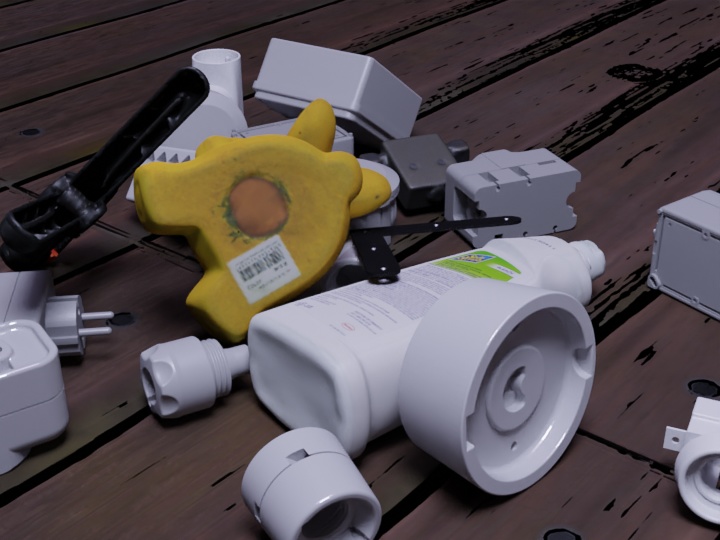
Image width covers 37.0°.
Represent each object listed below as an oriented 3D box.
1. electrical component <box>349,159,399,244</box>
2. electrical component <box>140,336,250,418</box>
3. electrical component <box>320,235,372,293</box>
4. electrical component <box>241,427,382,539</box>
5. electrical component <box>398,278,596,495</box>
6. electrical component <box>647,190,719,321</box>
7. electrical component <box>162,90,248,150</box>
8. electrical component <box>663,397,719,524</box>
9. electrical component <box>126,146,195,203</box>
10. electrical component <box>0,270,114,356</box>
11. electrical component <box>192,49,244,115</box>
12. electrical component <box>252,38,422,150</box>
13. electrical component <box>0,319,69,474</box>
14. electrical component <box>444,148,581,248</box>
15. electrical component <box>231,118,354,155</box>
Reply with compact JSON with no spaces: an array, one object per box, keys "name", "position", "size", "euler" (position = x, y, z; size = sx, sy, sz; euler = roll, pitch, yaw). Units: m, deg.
[{"name":"electrical component","position":[-0.011,-0.049,0.807],"size":[0.080,0.051,0.080],"euler":[0,29,0]},{"name":"electrical component","position":[-0.093,0.059,0.620],"size":[0.062,0.043,0.043],"euler":[-14,31,-27]},{"name":"electrical component","position":[0.000,0.000,0.730],"size":[0.044,0.044,0.065],"euler":[3,24,7]},{"name":"electrical component","position":[-0.022,0.111,0.514],"size":[0.055,0.055,0.047],"euler":[-15,36,-25]},{"name":"electrical component","position":[0.067,0.056,0.563],"size":[0.108,0.108,0.060],"euler":[-25,31,-37]},{"name":"electrical component","position":[0.242,-0.012,0.724],"size":[0.061,0.061,0.096],"euler":[-20,34,-31]},{"name":"electrical component","position":[-0.138,-0.115,0.901],"size":[0.080,0.080,0.051],"euler":[-12,25,-19]},{"name":"electrical component","position":[0.187,0.097,0.545],"size":[0.066,0.048,0.055],"euler":[12,23,22]},{"name":"electrical component","position":[-0.122,-0.058,0.824],"size":[0.076,0.047,0.083],"euler":[25,-7,-41]},{"name":"electrical component","position":[-0.191,0.035,0.661],"size":[0.077,0.047,0.065],"euler":[-4,29,-6]},{"name":"electrical component","position":[-0.131,-0.149,0.965],"size":[0.044,0.077,0.079],"euler":[3,29,5]},{"name":"electrical component","position":[-0.018,-0.151,0.937],"size":[0.109,0.056,0.109],"euler":[17,-3,29]},{"name":"electrical component","position":[-0.210,0.073,0.578],"size":[0.095,0.059,0.054],"euler":[-18,33,-29]},{"name":"electrical component","position":[0.114,-0.058,0.821],"size":[0.089,0.050,0.055],"euler":[-12,31,-19]},{"name":"electrical component","position":[-0.059,-0.080,0.854],"size":[0.096,0.061,0.062],"euler":[-16,32,-25]}]
